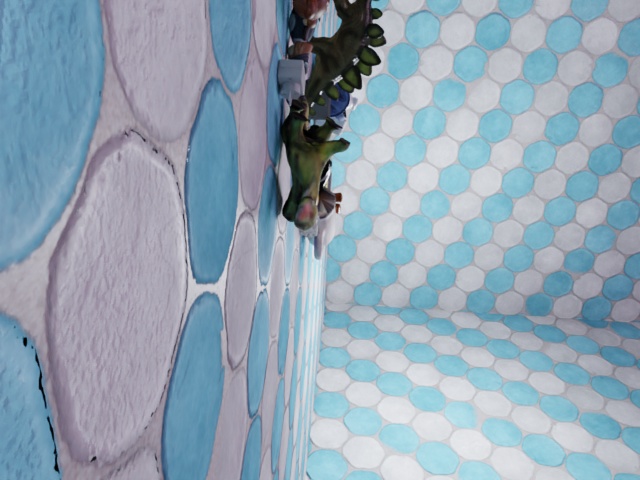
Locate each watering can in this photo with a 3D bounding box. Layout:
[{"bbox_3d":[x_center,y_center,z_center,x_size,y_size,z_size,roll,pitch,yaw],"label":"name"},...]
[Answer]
[{"bbox_3d":[0.006,-0.091,1.812,0.356,0.104,0.219,-83,175,-49],"label":"watering can"}]

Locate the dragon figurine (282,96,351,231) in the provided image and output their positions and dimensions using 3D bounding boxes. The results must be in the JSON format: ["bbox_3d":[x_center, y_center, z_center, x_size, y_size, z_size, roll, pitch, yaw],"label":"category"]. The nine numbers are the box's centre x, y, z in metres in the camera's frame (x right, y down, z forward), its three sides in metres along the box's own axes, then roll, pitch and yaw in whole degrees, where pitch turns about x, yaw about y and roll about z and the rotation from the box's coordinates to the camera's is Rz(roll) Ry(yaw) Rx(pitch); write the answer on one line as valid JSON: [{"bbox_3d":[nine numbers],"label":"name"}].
[{"bbox_3d":[-0.048,-0.156,1.078,0.418,0.122,0.238,-108,-145,-60],"label":"dragon figurine"}]

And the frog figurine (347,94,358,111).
[{"bbox_3d":[0.063,-0.541,1.913,0.135,0.159,0.125,86,6,-64],"label":"frog figurine"}]
